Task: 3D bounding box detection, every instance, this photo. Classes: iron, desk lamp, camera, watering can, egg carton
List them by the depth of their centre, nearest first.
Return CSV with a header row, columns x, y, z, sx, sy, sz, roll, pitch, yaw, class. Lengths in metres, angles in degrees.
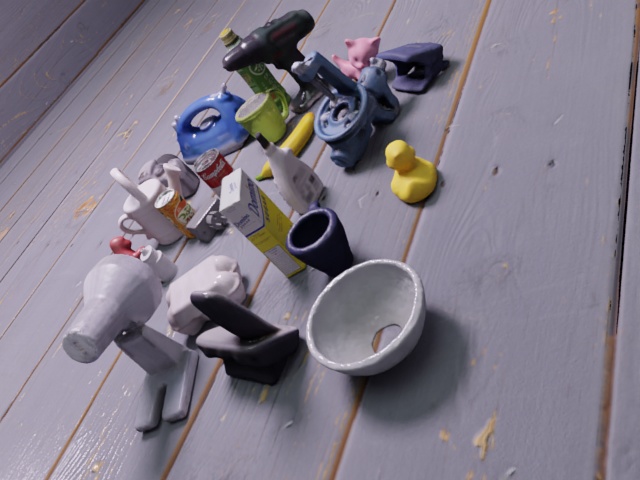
x,y,z,sx,sy,sz,roll,pitch,yaw,class
-0.292,0.154,0.894,0.117,0.214,0.203,-25,38,20,desk lamp
-0.200,0.094,0.998,0.150,0.070,0.107,-35,36,6,egg carton
-0.370,-0.091,1.240,0.100,0.195,0.173,9,58,46,watering can
-0.374,-0.162,1.398,0.143,0.101,0.137,-21,40,24,camera
-0.280,-0.284,1.408,0.257,0.142,0.118,-20,41,26,iron

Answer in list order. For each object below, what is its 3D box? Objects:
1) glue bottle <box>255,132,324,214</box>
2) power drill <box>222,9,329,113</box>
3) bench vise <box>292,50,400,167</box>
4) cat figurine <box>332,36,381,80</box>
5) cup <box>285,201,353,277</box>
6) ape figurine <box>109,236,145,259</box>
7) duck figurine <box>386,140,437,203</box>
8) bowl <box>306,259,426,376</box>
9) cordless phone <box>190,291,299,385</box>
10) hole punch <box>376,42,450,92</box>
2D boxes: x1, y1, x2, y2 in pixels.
x,y,z,sx,sy,sz,roll,pitch,yaw,class
-0.060,-0.127,1.019,0.037,0.174,0.078,1,52,42,glue bottle
-0.081,-0.395,1.291,0.230,0.209,0.075,-47,37,-9,power drill
0.038,-0.271,1.044,0.121,0.220,0.207,-8,47,36,bench vise
0.080,-0.381,1.210,0.127,0.118,0.067,5,55,44,cat figurine
0.008,0.003,0.887,0.091,0.095,0.117,-24,39,21,cup
-0.415,0.027,1.242,0.077,0.092,0.076,17,64,49,ape figurine
0.136,-0.116,0.907,0.077,0.086,0.104,-28,38,17,duck figurine
0.069,0.110,0.737,0.167,0.075,0.167,-24,39,21,bowl
-0.132,0.119,0.812,0.147,0.186,0.094,-6,48,38,cordless phone
0.179,-0.354,1.117,0.101,0.091,0.108,-48,37,-11,hole punch
